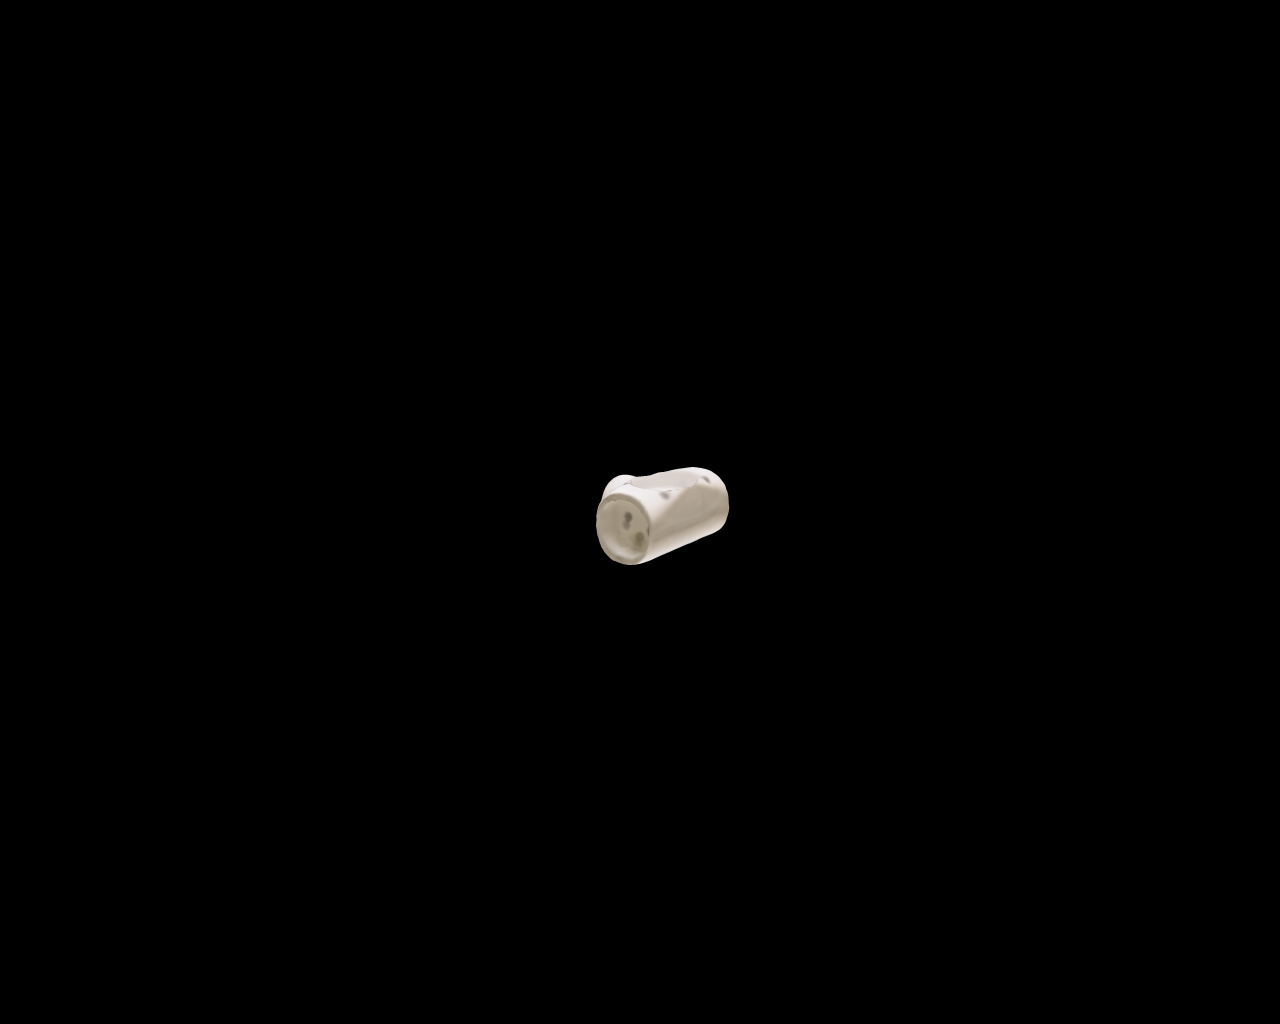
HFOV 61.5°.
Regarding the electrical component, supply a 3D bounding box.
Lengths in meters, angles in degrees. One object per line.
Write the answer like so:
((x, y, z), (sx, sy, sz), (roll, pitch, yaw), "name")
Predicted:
((0.001, -0.003, 0.650), (0.079, 0.044, 0.077), (14, 22, 38), "electrical component")
